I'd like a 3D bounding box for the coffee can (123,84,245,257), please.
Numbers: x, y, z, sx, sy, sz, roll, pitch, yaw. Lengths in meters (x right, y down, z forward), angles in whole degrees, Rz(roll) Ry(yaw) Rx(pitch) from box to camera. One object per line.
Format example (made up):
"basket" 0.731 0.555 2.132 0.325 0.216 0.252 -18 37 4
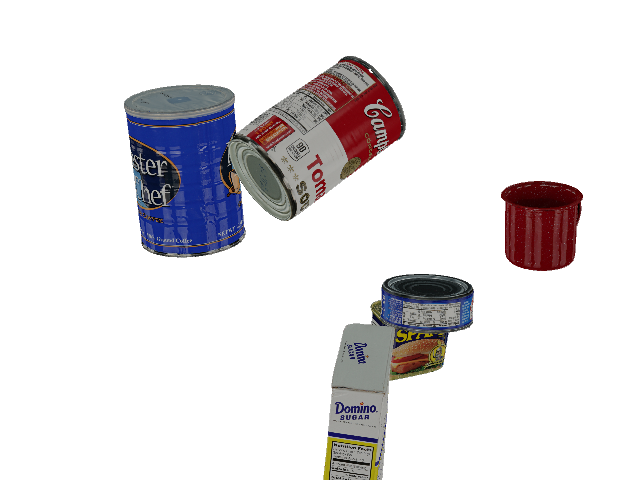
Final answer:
"coffee can" -0.127 -0.068 1.014 0.103 0.140 0.103 -3 22 1

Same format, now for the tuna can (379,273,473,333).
"tuna can" 0.098 0.057 0.979 0.086 0.034 0.086 1 13 0

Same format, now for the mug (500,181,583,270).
"mug" 0.266 -0.020 1.255 0.117 0.081 0.093 -23 30 -38

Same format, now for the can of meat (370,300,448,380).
"can of meat" 0.109 0.119 1.312 0.101 0.084 0.057 -7 29 -25

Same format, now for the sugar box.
"sugar box" 0.027 0.161 0.821 0.048 0.176 0.093 4 26 6

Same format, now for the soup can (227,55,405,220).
"soup can" -0.003 -0.068 0.714 0.102 0.068 0.069 -38 15 -20
